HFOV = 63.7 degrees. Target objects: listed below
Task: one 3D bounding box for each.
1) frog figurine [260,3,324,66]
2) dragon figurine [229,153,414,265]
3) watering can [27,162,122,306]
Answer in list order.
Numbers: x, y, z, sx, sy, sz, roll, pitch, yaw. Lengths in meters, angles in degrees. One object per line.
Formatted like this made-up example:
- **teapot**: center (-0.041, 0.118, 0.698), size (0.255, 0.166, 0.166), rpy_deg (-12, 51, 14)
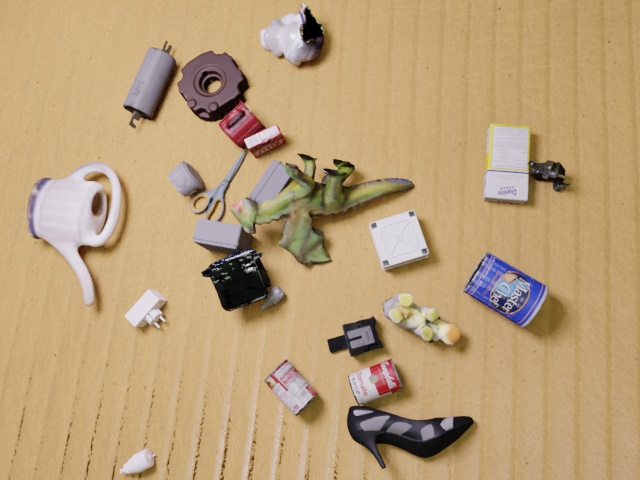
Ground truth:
- **frog figurine**: center (-0.073, -0.503, 1.299), size (0.158, 0.138, 0.123), rpy_deg (-14, -6, 41)
- **dragon figurine**: center (0.004, -0.059, 1.172), size (0.410, 0.239, 0.124), rpy_deg (10, 18, -15)
- **watering can**: center (-0.601, -0.026, 1.245), size (0.224, 0.351, 0.103), rpy_deg (6, -12, 10)
